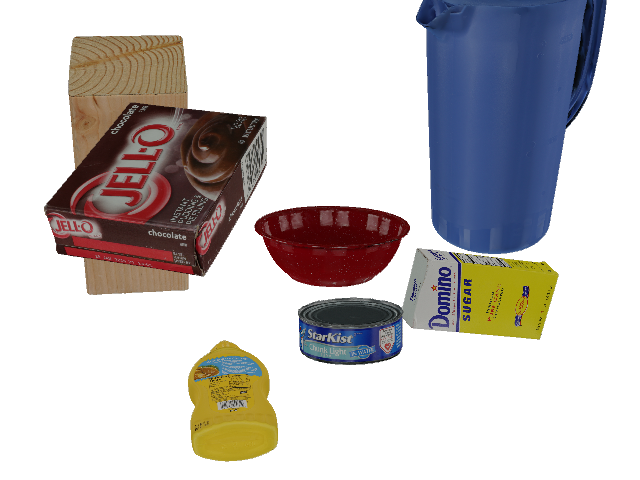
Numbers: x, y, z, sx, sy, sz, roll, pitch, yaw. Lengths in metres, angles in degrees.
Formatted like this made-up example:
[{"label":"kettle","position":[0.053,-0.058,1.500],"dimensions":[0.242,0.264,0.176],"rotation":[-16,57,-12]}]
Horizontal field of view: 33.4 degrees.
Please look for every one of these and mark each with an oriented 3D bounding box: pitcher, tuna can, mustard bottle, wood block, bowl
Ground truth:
[{"label":"pitcher","position":[0.162,-0.117,0.926],"dimensions":[0.149,0.243,0.145],"rotation":[6,33,12]},{"label":"tuna can","position":[0.024,0.073,0.868],"dimensions":[0.086,0.034,0.086],"rotation":[-1,11,0]},{"label":"mustard bottle","position":[-0.106,0.176,1.249],"dimensions":[0.096,0.058,0.191],"rotation":[-6,29,-6]},{"label":"wood block","position":[-0.158,-0.060,0.899],"dimensions":[0.090,0.206,0.090],"rotation":[-2,41,-9]},{"label":"bowl","position":[0.012,0.009,1.111],"dimensions":[0.162,0.055,0.162],"rotation":[0,16,0]}]

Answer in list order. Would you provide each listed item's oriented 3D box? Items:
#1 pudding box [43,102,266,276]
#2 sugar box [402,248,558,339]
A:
[{"label":"pudding box","position":[-0.089,-0.032,0.604],"dimensions":[0.090,0.039,0.113],"rotation":[9,38,15]},{"label":"sugar box","position":[0.194,0.066,1.303],"dimensions":[0.176,0.093,0.048],"rotation":[5,19,-19]}]
